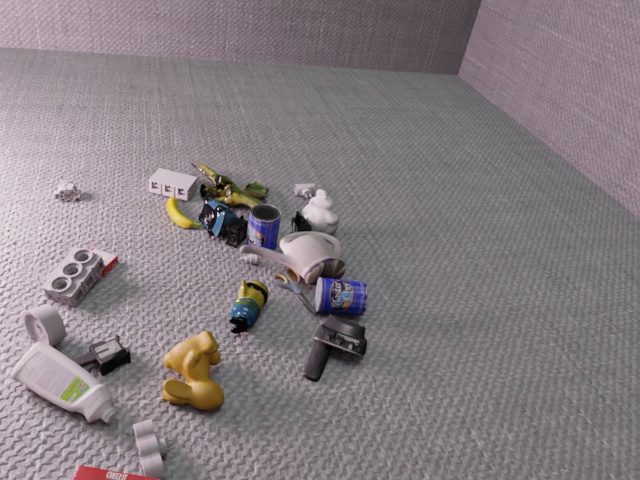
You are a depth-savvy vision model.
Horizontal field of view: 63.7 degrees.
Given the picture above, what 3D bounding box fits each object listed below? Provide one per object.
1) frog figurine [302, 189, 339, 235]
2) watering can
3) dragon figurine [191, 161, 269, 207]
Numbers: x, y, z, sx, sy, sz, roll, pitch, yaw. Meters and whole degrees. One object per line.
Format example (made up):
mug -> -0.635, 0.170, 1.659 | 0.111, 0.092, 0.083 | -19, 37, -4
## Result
frog figurine -> 0.006, -0.092, 1.825 | 0.138, 0.156, 0.125 | 29, 40, 22
watering can -> -0.062, 0.058, 1.645 | 0.349, 0.102, 0.228 | -11, 43, -33
dragon figurine -> -0.313, -0.194, 1.956 | 0.243, 0.120, 0.417 | 3, 35, -41
